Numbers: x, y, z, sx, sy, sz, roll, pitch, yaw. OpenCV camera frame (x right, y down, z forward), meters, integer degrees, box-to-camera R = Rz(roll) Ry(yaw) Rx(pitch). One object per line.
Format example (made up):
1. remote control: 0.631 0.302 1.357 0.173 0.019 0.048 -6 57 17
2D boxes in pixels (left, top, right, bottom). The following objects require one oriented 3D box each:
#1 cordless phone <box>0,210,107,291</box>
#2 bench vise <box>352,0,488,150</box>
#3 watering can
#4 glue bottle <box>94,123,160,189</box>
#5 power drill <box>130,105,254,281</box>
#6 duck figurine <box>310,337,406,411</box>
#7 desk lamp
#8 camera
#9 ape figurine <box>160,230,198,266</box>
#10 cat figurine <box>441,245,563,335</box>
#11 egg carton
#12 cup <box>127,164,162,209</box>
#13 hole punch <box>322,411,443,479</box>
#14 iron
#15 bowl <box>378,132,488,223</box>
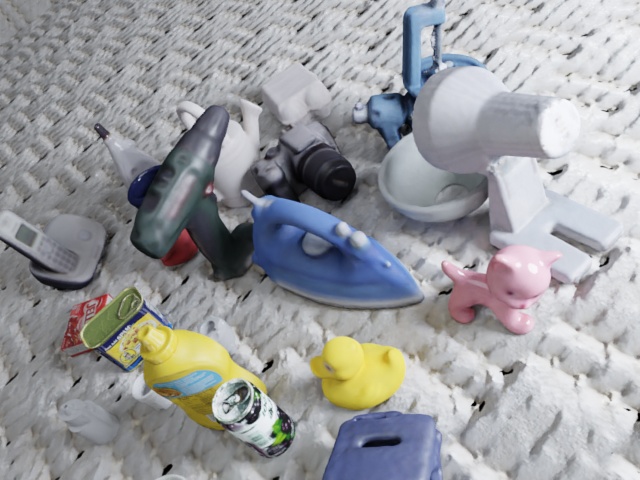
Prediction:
1. cordless phone: -0.469 -0.009 0.994 0.094 0.186 0.147 -17 46 17
2. bench vise: 0.140 -0.222 0.803 0.207 0.220 0.121 -30 44 3
3. watering can: -0.162 -0.157 0.939 0.100 0.195 0.173 3 54 32
4. glue bottle: -0.355 -0.151 1.061 0.037 0.174 0.078 22 66 41
5. power drill: -0.161 -0.048 0.833 0.075 0.209 0.230 13 60 38
6. duck figurine: 0.039 0.139 0.642 0.104 0.086 0.077 -18 46 16
7. desk lamp: 0.219 -0.085 0.642 0.118 0.214 0.202 -44 45 -11
8. camera: -0.020 -0.111 0.885 0.143 0.101 0.136 -40 44 -7
9. ape figurine: -0.247 -0.004 0.928 0.076 0.092 0.078 -5 51 27
10. cat figurine: 0.192 0.042 0.616 0.127 0.118 0.067 5 56 33
11. egg carton: -0.043 -0.262 1.053 0.107 0.070 0.150 -35 44 -2
12. cup: -0.260 -0.067 0.990 0.117 0.095 0.092 11 59 36
13. hole punch: 0.061 0.214 0.560 0.108 0.091 0.101 -12 48 21
14. iron: 0.007 0.003 0.740 0.257 0.142 0.119 16 62 39
15. bowl: 0.167 -0.080 0.769 0.167 0.075 0.167 -16 46 18
